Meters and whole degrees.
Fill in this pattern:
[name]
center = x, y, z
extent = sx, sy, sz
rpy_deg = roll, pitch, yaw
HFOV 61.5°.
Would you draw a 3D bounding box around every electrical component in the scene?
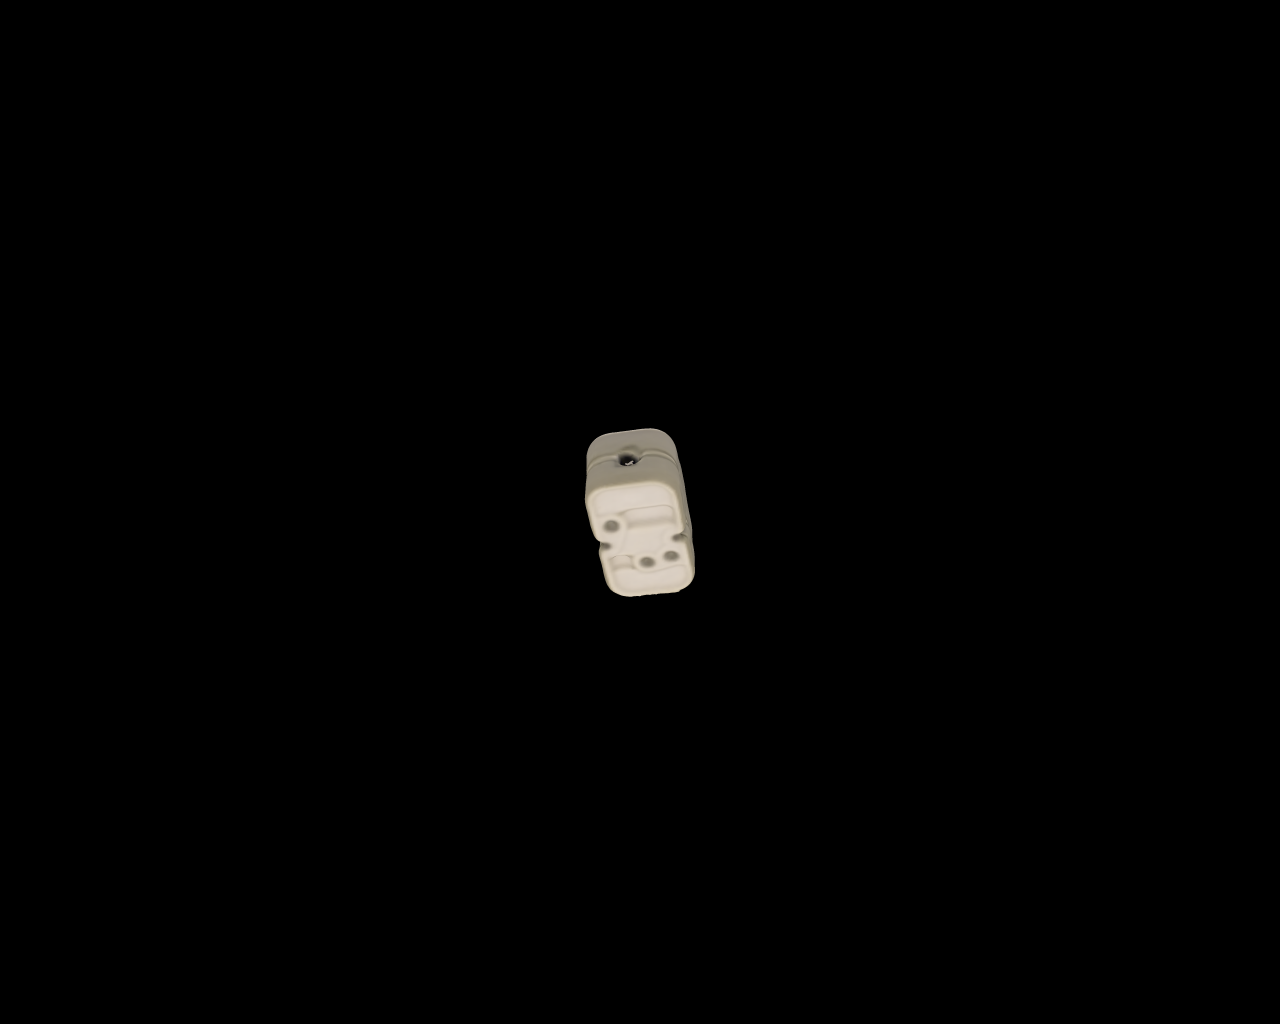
[electrical component]
center = 0.001, -0.003, 0.650
extent = 0.054, 0.095, 0.059
rpy_deg = -7, 43, 7
